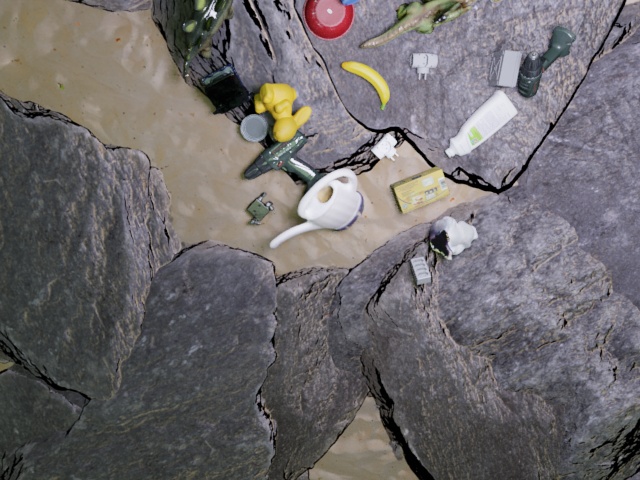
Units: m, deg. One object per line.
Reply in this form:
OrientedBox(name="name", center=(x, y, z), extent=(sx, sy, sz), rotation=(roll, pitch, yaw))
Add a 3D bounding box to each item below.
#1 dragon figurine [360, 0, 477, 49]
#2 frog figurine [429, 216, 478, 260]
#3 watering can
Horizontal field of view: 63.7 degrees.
OrientedBox(name="dragon figurine", center=(0.320, -0.651, 1.492), extent=(0.410, 0.246, 0.120), rotation=(-31, 110, 1))
OrientedBox(name="frog figurine", center=(0.451, -0.019, 1.741), extent=(0.161, 0.122, 0.137), rotation=(-30, 99, -33))
OrientedBox(name="watering can", center=(0.005, -0.082, 1.636), extent=(0.344, 0.106, 0.222), rotation=(-48, 141, 18))
